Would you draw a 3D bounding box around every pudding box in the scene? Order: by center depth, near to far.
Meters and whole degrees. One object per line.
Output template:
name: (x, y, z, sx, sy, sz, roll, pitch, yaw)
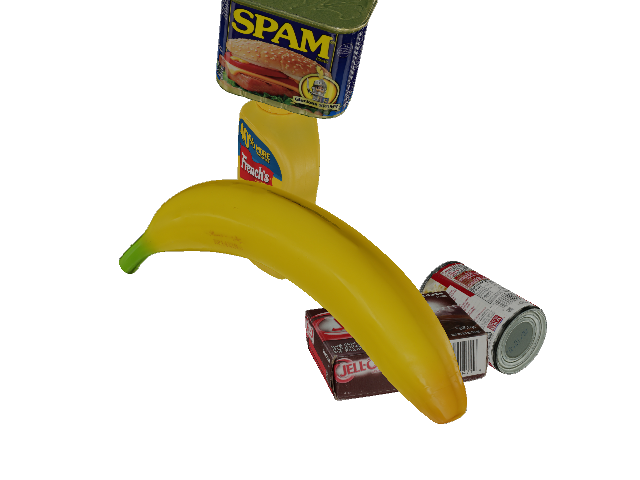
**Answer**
pudding box: (0.052, 0.073, 0.764, 0.113, 0.039, 0.090, -5, 19, -11)

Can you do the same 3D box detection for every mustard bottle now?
mustard bottle: (-0.037, -0.066, 0.917, 0.058, 0.192, 0.096, -16, 43, -24)

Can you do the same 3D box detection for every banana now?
banana: (-0.010, 0.016, 0.505, 0.198, 0.070, 0.037, 24, 22, 28)

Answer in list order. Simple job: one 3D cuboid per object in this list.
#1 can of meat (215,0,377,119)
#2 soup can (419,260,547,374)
can of meat: (-0.020, -0.136, 0.722, 0.102, 0.057, 0.084, 18, -41, 6)
soup can: (0.146, 0.069, 0.967, 0.068, 0.068, 0.102, 0, 22, -41)
